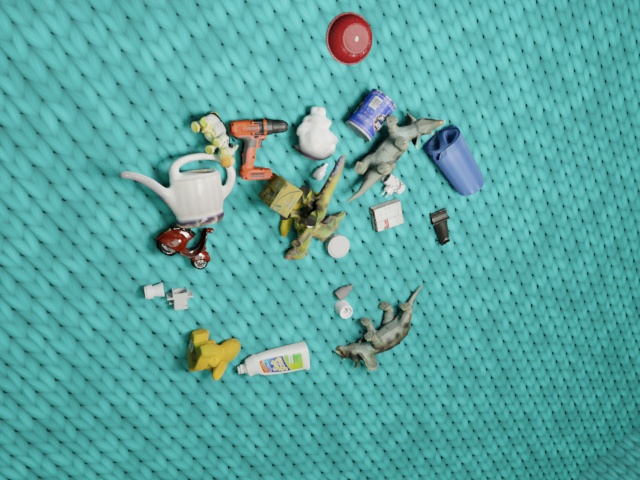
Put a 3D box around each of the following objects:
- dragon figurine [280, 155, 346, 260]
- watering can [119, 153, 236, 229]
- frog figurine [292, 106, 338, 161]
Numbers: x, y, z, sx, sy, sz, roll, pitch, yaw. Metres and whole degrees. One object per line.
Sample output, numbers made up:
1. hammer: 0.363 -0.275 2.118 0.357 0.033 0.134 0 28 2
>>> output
1. dragon figurine: 0.005 -0.085 1.693 0.407 0.124 0.241 -51 156 11
2. watering can: -0.404 -0.137 1.522 0.350 0.104 0.221 -16 110 -34
3. frog figurine: -0.006 -0.336 1.630 0.137 0.125 0.157 20 111 -6
